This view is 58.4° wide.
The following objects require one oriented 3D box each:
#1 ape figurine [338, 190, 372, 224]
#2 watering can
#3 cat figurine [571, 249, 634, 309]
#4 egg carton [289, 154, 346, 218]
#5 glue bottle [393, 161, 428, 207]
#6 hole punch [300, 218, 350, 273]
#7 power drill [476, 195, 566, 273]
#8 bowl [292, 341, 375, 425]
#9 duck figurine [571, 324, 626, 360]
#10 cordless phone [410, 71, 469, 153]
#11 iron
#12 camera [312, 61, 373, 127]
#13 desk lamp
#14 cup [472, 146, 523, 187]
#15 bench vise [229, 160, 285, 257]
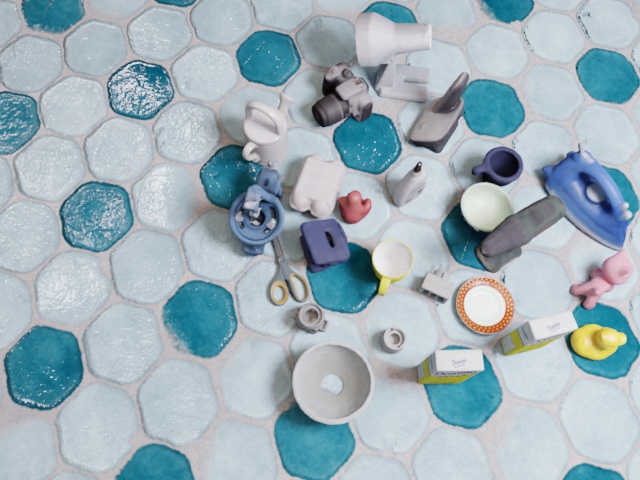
[{"bbox_3d":[0.078,-0.083,1.305,0.077,0.092,0.076,23,72,6],"label":"ape figurine"},{"bbox_3d":[-0.122,-0.262,1.307,0.101,0.194,0.173,11,71,2],"label":"watering can"},{"bbox_3d":[0.629,0.083,1.252,0.128,0.118,0.067,-39,76,-14],"label":"cat figurine"},{"bbox_3d":[-0.004,-0.125,1.329,0.107,0.069,0.150,16,71,4],"label":"egg carton"},{"bbox_3d":[0.209,-0.133,1.284,0.078,0.173,0.037,-33,74,-12],"label":"glue bottle"},{"bbox_3d":[0.012,0.005,1.273,0.101,0.091,0.108,-19,72,-8],"label":"hole punch"},{"bbox_3d":[0.410,-0.003,1.227,0.230,0.208,0.075,-33,75,-12],"label":"power drill"},{"bbox_3d":[0.025,0.295,1.181,0.167,0.075,0.167,1,71,-2],"label":"bowl"},{"bbox_3d":[0.598,0.213,1.222,0.104,0.086,0.077,0,71,-2],"label":"duck figurine"},{"bbox_3d":[0.286,-0.303,1.339,0.094,0.185,0.148,27,72,8],"label":"cordless phone"},{"bbox_3d":[0.634,-0.102,1.304,0.119,0.141,0.258,-31,74,-11],"label":"iron"},{"bbox_3d":[0.042,-0.348,1.392,0.137,0.101,0.143,-31,74,-12],"label":"camera"},{"bbox_3d":[0.178,-0.443,1.370,0.203,0.213,0.118,8,71,1],"label":"desk lamp"},{"bbox_3d":[0.404,-0.156,1.340,0.118,0.095,0.091,-12,71,-6],"label":"cup"},{"bbox_3d":[-0.140,-0.089,1.232,0.121,0.220,0.207,-4,71,-3],"label":"bench vise"}]
